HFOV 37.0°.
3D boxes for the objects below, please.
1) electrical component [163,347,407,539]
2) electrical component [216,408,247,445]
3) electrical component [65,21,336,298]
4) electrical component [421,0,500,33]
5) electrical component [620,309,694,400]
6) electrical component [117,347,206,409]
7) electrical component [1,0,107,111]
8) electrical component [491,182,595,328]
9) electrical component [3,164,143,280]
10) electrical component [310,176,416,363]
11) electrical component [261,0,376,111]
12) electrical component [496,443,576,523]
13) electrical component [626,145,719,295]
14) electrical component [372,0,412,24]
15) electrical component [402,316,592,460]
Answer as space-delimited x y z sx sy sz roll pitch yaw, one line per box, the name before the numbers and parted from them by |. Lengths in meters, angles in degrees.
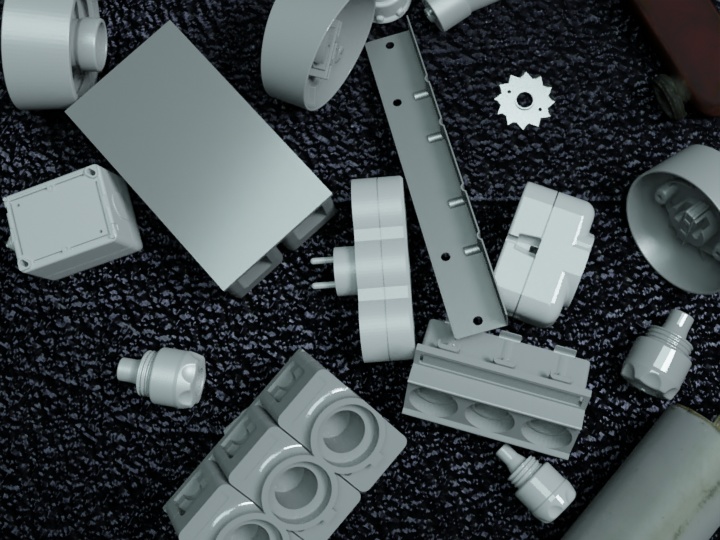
electrical component | -0.051 0.144 0.753 0.089 0.062 0.150 43 85 -23
electrical component | -0.089 0.130 0.793 0.061 0.035 0.035 -42 79 -2
electrical component | -0.118 -0.081 0.821 0.105 0.060 0.186 -42 79 -4
electrical component | 0.081 -0.216 0.840 0.065 0.044 0.044 -33 79 3
electrical component | 0.219 0.059 0.776 0.043 0.043 0.062 28 82 9
electrical component | -0.149 0.079 0.803 0.062 0.043 0.043 9 80 8
electrical component | -0.229 -0.175 0.827 0.060 0.108 0.108 4 80 -1
electrical component | 0.134 -0.009 0.790 0.059 0.053 0.095 20 82 8
electrical component | -0.223 -0.032 0.824 0.096 0.061 0.061 -19 78 9
electrical component | 0.000 0.000 0.800 0.074 0.052 0.138 -4 79 4
electrical component | -0.033 -0.170 0.813 0.064 0.099 0.099 16 81 14
electrical component | 0.123 0.150 0.771 0.035 0.035 0.061 -44 77 -4
electrical component | 0.242 -0.037 0.767 0.064 0.099 0.099 -37 79 -9
electrical component | 0.016 -0.224 0.835 0.048 0.062 0.048 -1 80 4
electrical component | 0.098 0.082 0.767 0.121 0.078 0.063 15 52 7
